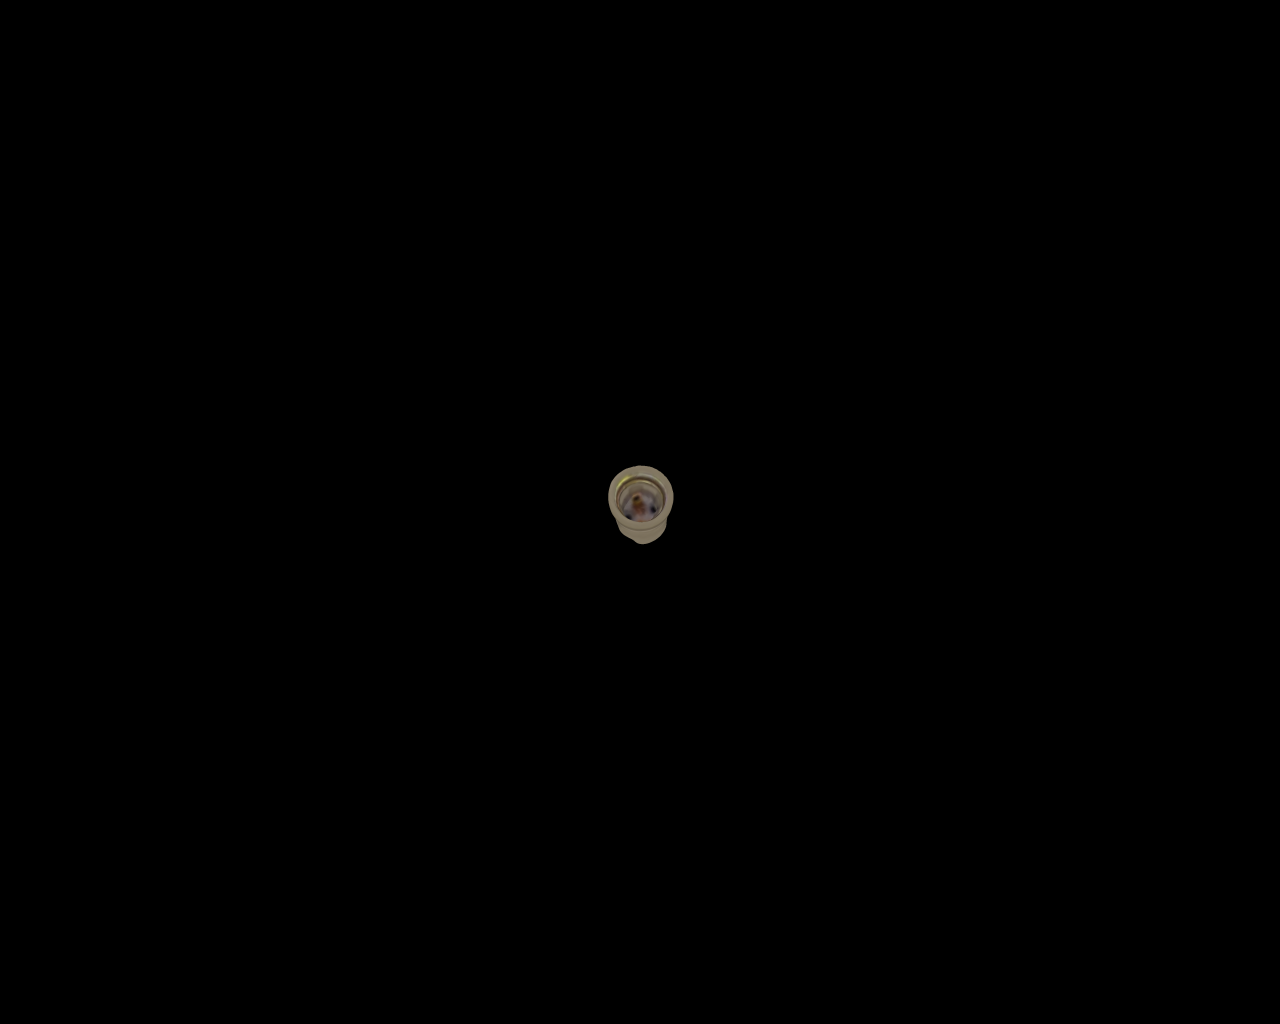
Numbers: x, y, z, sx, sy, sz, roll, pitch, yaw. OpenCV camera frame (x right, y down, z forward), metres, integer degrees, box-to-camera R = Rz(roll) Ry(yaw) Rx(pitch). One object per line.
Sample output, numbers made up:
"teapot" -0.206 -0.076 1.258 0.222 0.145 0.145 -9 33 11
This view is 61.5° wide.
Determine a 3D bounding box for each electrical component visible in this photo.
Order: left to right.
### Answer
"electrical component" 0.001 -0.003 0.650 0.040 0.040 0.046 0 -21 0
